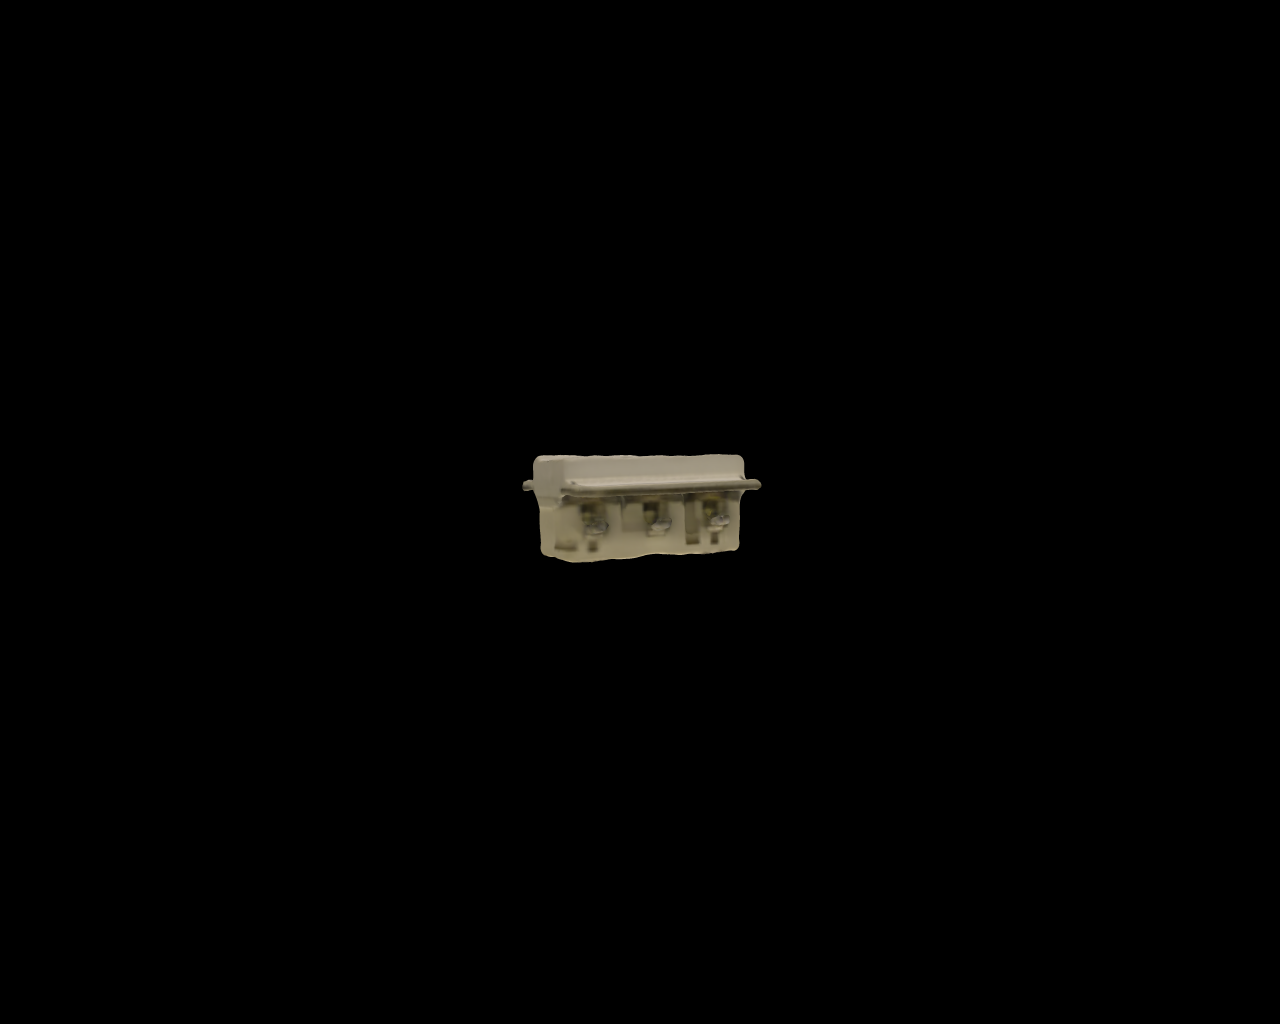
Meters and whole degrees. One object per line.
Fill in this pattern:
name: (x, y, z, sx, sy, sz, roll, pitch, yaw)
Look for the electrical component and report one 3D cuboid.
electrical component: (0.001, -0.003, 0.650, 0.121, 0.063, 0.078, -2, 4, -27)
